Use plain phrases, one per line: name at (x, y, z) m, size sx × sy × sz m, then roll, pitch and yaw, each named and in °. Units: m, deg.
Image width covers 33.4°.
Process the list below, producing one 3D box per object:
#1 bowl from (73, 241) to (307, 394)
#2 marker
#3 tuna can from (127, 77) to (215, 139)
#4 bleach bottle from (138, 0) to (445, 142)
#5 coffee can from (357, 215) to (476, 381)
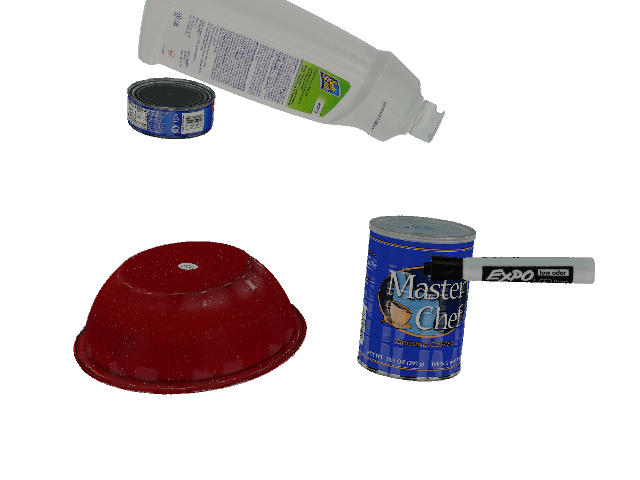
bowl at (-0.091, 0.042, 0.733) m, size 0.162 × 0.055 × 0.162 m, roll -2°, pitch 22°, yaw 1°
marker at (0.135, 0.021, 0.768) m, size 0.121 × 0.020 × 0.020 m, roll 1°, pitch 0°, yaw 6°
tuna can at (-0.147, -0.130, 1.047) m, size 0.086 × 0.034 × 0.086 m, roll 5°, pitch 27°, yaw -3°
bleach bottle at (-0.021, -0.141, 0.870) m, size 0.251 × 0.068 × 0.103 m, roll 25°, pitch -33°, yaw 0°
coffee can at (0.092, 0.054, 1.037) m, size 0.103 × 0.140 × 0.103 m, roll 5°, pitch 11°, yaw -1°
